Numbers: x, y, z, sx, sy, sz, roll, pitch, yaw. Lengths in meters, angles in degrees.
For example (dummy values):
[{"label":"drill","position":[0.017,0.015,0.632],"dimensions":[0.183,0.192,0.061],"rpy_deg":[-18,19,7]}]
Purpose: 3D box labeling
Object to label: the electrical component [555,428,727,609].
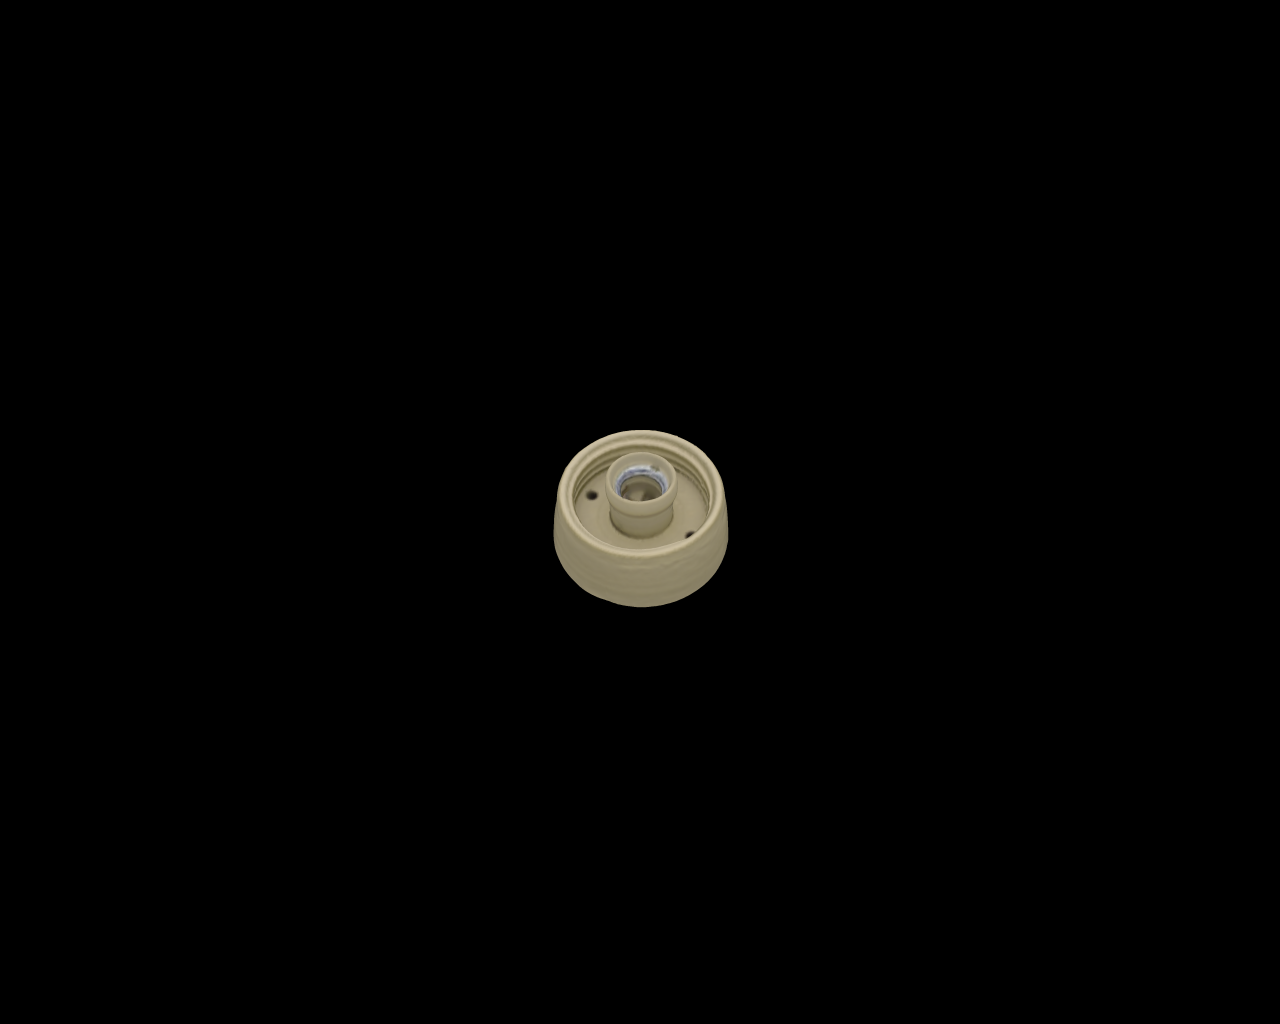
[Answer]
[{"label":"electrical component","position":[0.001,-0.003,0.650],"dimensions":[0.108,0.108,0.060],"rpy_deg":[0,-38,0]}]
